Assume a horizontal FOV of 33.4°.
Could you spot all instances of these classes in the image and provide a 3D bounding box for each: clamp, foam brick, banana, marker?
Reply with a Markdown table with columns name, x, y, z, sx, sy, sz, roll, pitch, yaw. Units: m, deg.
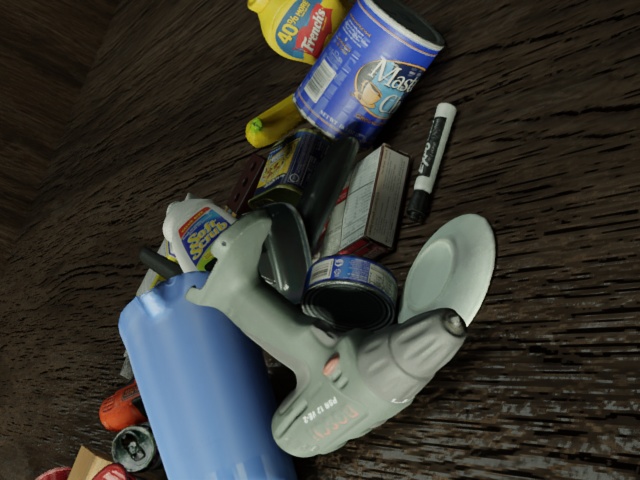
| name | x | y | z | sx | sy | sz | roll | pitch | yaw |
| --- | --- | --- | --- | --- | --- | --- | --- | --- | --- |
| clamp | -0.159 | 0.050 | 1.334 | 0.165 | 0.036 | 0.210 | -18 | 40 | 14 |
| foam brick | -0.073 | -0.062 | 1.336 | 0.078 | 0.051 | 0.053 | -62 | 23 | 4 |
| banana | -0.030 | -0.152 | 1.255 | 0.070 | 0.037 | 0.197 | -24 | 12 | 45 |
| marker | 0.105 | -0.073 | 1.008 | 0.020 | 0.020 | 0.121 | -16 | 51 | 61 |

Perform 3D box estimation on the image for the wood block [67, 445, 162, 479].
| name | x | y | z | sx | sy | sz | roll | pitch | yaw |
| --- | --- | --- | --- | --- | --- | --- | --- | --- | --- |
| wood block | -0.280 | 0.365 | 1.287 | 0.091 | 0.090 | 0.206 | -3 | 64 | 66 |

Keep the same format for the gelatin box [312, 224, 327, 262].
| name | x | y | z | sx | sy | sz | roll | pitch | yaw |
| --- | --- | --- | --- | --- | --- | --- | --- | --- | --- |
| gelatin box | -0.008 | 0.002 | 1.158 | 0.089 | 0.030 | 0.073 | -54 | 26 | 24 |

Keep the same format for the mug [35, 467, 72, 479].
| name | x | y | z | sx | sy | sz | roll | pitch | yaw |
| --- | --- | --- | --- | --- | --- | --- | --- | --- | --- |
| mug | -0.338 | 0.373 | 1.422 | 0.081 | 0.093 | 0.117 | -123 | 30 | -59 |

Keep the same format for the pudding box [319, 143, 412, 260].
| name | x | y | z | sx | sy | sz | roll | pitch | yaw |
| --- | --- | --- | --- | --- | --- | --- | --- | --- | --- |
| pudding box | 0.045 | -0.029 | 1.067 | 0.090 | 0.039 | 0.113 | -31 | 41 | 53 |

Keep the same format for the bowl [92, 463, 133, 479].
| name | x | y | z | sx | sy | sz | roll | pitch | yaw |
| --- | --- | --- | --- | --- | --- | --- | --- | --- | --- |
| bowl | -0.204 | 0.305 | 1.047 | 0.162 | 0.055 | 0.162 | -44 | 32 | 37 |

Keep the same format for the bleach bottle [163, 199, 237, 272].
| name | x | y | z | sx | sy | sz | roll | pitch | yaw |
| --- | --- | --- | --- | --- | --- | --- | --- | --- | --- |
| bleach bottle | -0.134 | 0.012 | 1.281 | 0.102 | 0.068 | 0.251 | -38 | 35 | -11 |

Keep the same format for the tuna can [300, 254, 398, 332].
| name | x | y | z | sx | sy | sz | roll | pitch | yaw |
| --- | --- | --- | --- | --- | --- | --- | --- | --- | --- |
| tuna can | 0.027 | 0.050 | 0.960 | 0.086 | 0.086 | 0.033 | -38 | 31 | 46 |

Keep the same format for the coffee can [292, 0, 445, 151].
| name | x | y | z | sx | sy | sz | roll | pitch | yaw |
| --- | --- | --- | --- | --- | --- | --- | --- | --- | --- |
| coffee can | 0.050 | -0.180 | 1.128 | 0.140 | 0.102 | 0.103 | -54 | 25 | 23 |

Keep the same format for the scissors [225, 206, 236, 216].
| name | x | y | z | sx | sy | sz | roll | pitch | yaw |
| --- | --- | --- | --- | --- | --- | --- | --- | --- | --- |
| scissors | -0.134 | 0.002 | 1.447 | 0.202 | 0.016 | 0.096 | -63 | 23 | 3 |

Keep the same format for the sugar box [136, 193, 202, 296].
| name | x | y | z | sx | sy | sz | roll | pitch | yaw |
| --- | --- | --- | --- | --- | --- | --- | --- | --- | --- |
| sugar box | -0.207 | 0.029 | 1.524 | 0.176 | 0.048 | 0.093 | -58 | 19 | 18 |

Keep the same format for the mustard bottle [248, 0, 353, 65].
| name | x | y | z | sx | sy | sz | roll | pitch | yaw |
| --- | --- | --- | --- | --- | --- | --- | --- | --- | --- |
| mustard bottle | -0.008 | -0.244 | 1.204 | 0.096 | 0.191 | 0.058 | -52 | 26 | 27 |

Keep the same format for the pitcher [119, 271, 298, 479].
| name | x | y | z | sx | sy | sz | roll | pitch | yaw |
| --- | --- | --- | --- | --- | --- | --- | --- | --- | --- |
| pitcher | -0.097 | 0.163 | 1.019 | 0.145 | 0.149 | 0.243 | -63 | 38 | 41 |

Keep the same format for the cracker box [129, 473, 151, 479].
| name | x | y | z | sx | sy | sz | roll | pitch | yaw |
| --- | --- | --- | --- | --- | --- | --- | --- | --- | --- |
| cracker box | -0.188 | 0.350 | 1.130 | 0.214 | 0.072 | 0.164 | 2 | 68 | 64 |

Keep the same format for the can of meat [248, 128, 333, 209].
| name | x | y | z | sx | sy | sz | roll | pitch | yaw |
| --- | --- | --- | --- | --- | --- | --- | --- | --- | --- |
| can of meat | -0.032 | -0.075 | 1.256 | 0.102 | 0.057 | 0.084 | -21 | 45 | 57 |

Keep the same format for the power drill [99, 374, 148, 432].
| name | x | y | z | sx | sy | sz | roll | pitch | yaw |
| --- | --- | --- | --- | --- | --- | --- | --- | --- | --- |
| power drill | -0.187 | 0.139 | 1.334 | 0.185 | 0.057 | 0.187 | -25 | 35 | 27 |
